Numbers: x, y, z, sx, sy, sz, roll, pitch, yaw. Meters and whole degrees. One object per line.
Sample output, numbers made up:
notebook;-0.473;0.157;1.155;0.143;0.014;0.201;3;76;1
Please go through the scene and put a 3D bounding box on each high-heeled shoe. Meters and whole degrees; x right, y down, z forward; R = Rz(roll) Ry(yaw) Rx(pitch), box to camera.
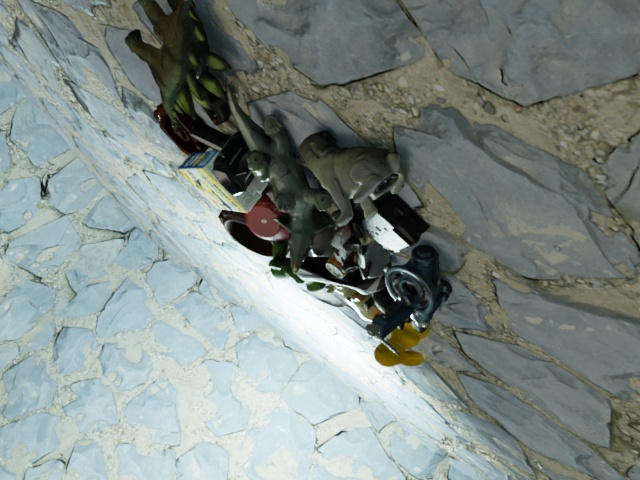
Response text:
high-heeled shoe;0.056;0.070;1.319;0.249;0.086;0.145;-8;148;33

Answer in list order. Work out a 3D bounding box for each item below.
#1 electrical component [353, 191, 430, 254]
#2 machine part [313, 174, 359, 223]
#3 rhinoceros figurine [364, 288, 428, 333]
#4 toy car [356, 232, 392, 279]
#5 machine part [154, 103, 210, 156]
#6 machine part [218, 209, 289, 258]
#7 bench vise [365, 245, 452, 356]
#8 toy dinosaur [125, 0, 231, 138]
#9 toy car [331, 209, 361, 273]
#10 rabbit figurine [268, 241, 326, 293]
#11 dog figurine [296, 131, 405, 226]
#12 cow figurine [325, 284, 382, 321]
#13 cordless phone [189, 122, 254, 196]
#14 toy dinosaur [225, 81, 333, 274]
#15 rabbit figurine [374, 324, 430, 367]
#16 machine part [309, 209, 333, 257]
electrical component;0.131;-0.040;1.055;0.134;0.058;0.115;41;160;-3
machine part;0.045;-0.094;1.130;0.138;0.039;0.084;50;152;-20
rhinoceros figurine;0.190;0.168;1.336;0.191;0.112;0.073;40;138;46
toy car;0.120;0.030;1.201;0.201;0.074;0.056;77;179;-59
machine part;-0.360;-0.297;1.422;0.179;0.056;0.179;35;160;15
machine part;-0.183;-0.035;1.571;0.201;0.087;0.201;17;152;26
bench vise;0.176;0.131;1.102;0.129;0.240;0.223;36;145;25
toy dinosaur;-0.277;-0.335;1.043;0.198;0.105;0.471;53;158;-5
toy car;0.050;0.004;1.143;0.202;0.053;0.089;84;171;-70
rabbit figurine;-0.079;0.078;1.509;0.170;0.121;0.159;-12;145;37
dog figurine;0.048;-0.144;0.947;0.172;0.121;0.190;-44;68;32
cow figurine;0.100;0.150;1.512;0.194;0.085;0.127;46;154;-19
cordless phone;-0.226;-0.197;1.218;0.184;0.146;0.088;26;143;0
toy dinosaur;-0.084;-0.138;1.143;0.404;0.131;0.192;64;169;-1
rabbit figurine;0.207;0.267;1.424;0.122;0.173;0.162;15;145;45
machine part;-0.003;-0.004;1.363;0.079;0.079;0.243;32;159;23
